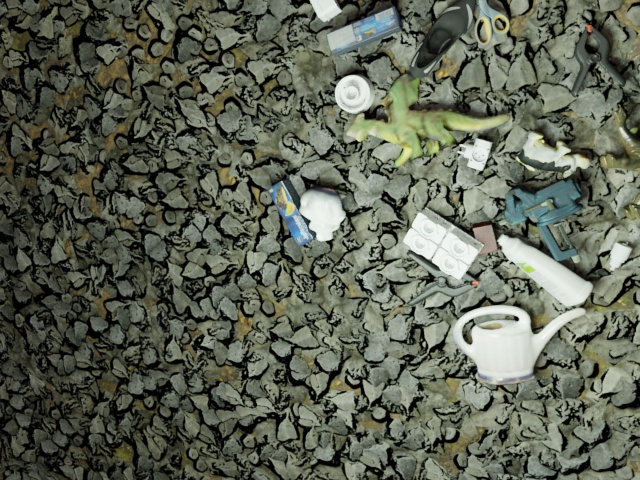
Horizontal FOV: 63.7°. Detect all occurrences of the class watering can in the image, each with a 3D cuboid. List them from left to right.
[{"bbox_3d":[0.547,0.286,1.414,0.347,0.105,0.223,-6,100,18],"label":"watering can"}]

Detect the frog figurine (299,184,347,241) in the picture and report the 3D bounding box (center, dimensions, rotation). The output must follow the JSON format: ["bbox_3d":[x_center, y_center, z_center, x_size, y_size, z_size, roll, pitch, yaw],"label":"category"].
[{"bbox_3d":[0.005,-0.076,1.506,0.137,0.123,0.159,12,94,-5],"label":"frog figurine"}]

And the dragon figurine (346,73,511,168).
[{"bbox_3d":[0.270,-0.341,1.388,0.409,0.122,0.244,-22,86,11],"label":"dragon figurine"}]
